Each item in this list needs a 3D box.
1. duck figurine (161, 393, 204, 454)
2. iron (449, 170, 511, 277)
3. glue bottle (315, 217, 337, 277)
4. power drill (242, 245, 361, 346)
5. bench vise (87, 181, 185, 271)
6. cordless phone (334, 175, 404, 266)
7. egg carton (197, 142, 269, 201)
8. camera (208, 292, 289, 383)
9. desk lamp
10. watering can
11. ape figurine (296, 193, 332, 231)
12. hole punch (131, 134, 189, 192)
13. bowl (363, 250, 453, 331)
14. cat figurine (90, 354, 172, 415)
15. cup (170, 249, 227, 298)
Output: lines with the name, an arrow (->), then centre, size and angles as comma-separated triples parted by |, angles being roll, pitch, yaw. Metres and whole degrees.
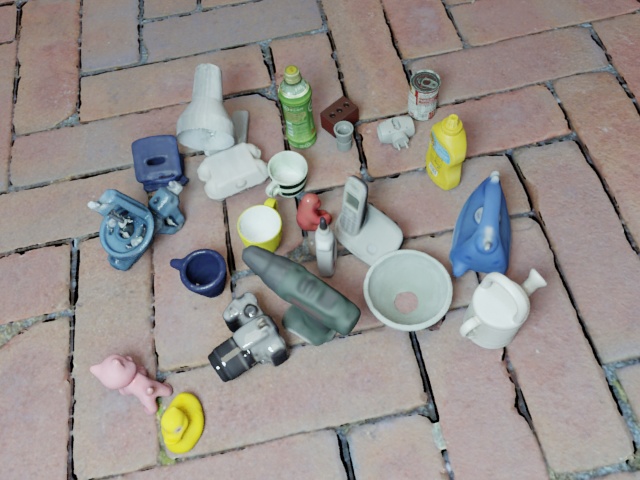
duck figurine -> -0.251, 0.319, 1.015 | 0.077, 0.086, 0.104 | 2, 62, 5
iron -> 0.333, -0.050, 1.139 | 0.118, 0.141, 0.258 | 10, 63, 9
glue bottle -> 0.010, 0.004, 1.115 | 0.037, 0.173, 0.078 | 2, 62, 6
power drill -> -0.033, 0.111, 1.041 | 0.229, 0.208, 0.076 | 27, 67, 17
bench vise -> -0.376, -0.060, 1.151 | 0.121, 0.220, 0.207 | 19, 65, 14
cordless phone -> 0.097, -0.037, 1.124 | 0.147, 0.185, 0.094 | 36, 70, 21
egg carton -> -0.191, -0.151, 1.271 | 0.150, 0.069, 0.107 | -25, 63, -9
camera -> -0.148, 0.187, 1.070 | 0.137, 0.101, 0.143 | -33, 65, -13
desk lamp -> -0.232, -0.264, 1.253 | 0.118, 0.214, 0.203 | -1, 62, 4
watering can -> 0.324, 0.112, 1.023 | 0.100, 0.194, 0.173 | 31, 68, 19
ape figurine -> -0.017, -0.064, 1.200 | 0.076, 0.092, 0.077 | -24, 63, -8
hole punch -> -0.359, -0.172, 1.283 | 0.108, 0.091, 0.101 | -10, 62, -1
bowl -> 0.167, 0.107, 1.105 | 0.167, 0.075, 0.167 | -2, 62, 3
cat figurine -> -0.346, 0.253, 1.039 | 0.127, 0.118, 0.067 | 26, 67, 17
cup -> -0.236, 0.074, 1.140 | 0.117, 0.095, 0.092 | 13, 64, 11
